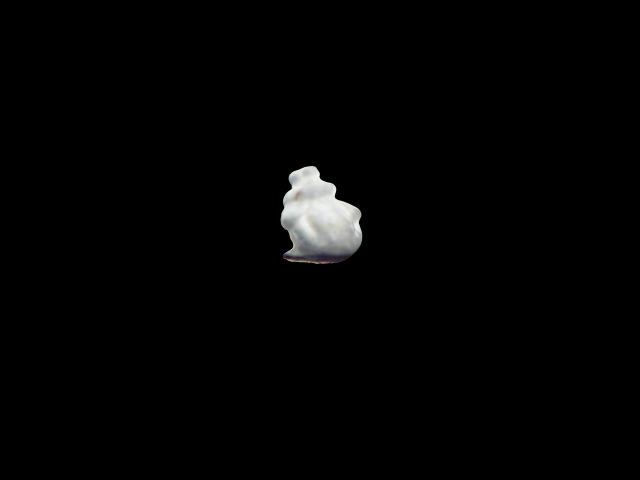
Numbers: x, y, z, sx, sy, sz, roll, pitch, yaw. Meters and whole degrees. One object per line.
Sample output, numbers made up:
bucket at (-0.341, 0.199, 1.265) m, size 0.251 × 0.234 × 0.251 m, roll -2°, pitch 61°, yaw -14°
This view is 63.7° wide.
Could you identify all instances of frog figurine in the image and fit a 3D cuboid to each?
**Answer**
frog figurine at (0.003, -0.043, 0.850) m, size 0.137 × 0.159 × 0.123 m, roll -1°, pitch 3°, yaw -11°
